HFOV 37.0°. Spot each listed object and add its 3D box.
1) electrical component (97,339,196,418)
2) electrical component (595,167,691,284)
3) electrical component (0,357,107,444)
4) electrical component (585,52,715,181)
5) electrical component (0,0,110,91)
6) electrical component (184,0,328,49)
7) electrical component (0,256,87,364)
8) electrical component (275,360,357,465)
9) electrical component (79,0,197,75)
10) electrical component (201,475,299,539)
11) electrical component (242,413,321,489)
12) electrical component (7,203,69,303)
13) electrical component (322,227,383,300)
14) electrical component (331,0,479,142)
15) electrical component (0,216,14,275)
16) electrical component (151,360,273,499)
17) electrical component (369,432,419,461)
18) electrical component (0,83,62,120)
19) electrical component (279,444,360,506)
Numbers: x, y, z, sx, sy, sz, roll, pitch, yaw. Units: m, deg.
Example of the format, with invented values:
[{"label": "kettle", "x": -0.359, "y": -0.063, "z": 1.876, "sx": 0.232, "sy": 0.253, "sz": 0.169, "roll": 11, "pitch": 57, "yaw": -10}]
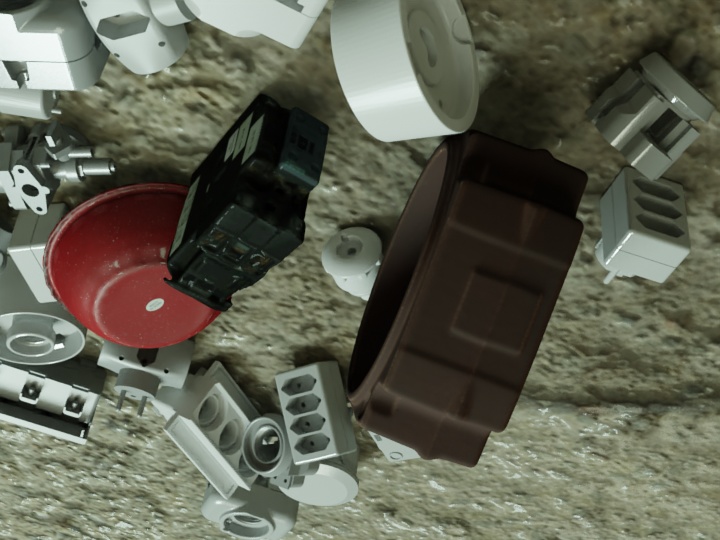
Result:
[{"label": "electrical component", "x": -0.193, "y": 0.090, "z": 0.948, "sx": 0.077, "sy": 0.079, "sz": 0.043, "roll": 18, "pitch": 156, "yaw": -11}, {"label": "electrical component", "x": 0.194, "y": -0.021, "z": 0.770, "sx": 0.047, "sy": 0.065, "sz": 0.076, "roll": 17, "pitch": 138, "yaw": -10}, {"label": "electrical component", "x": -0.302, "y": 0.107, "z": 0.994, "sx": 0.121, "sy": 0.078, "sz": 0.063, "roll": 20, "pitch": 116, "yaw": -13}, {"label": "electrical component", "x": 0.185, "y": -0.100, "z": 0.680, "sx": 0.058, "sy": 0.078, "sz": 0.057, "roll": 32, "pitch": 112, "yaw": -24}, {"label": "electrical component", "x": -0.216, "y": -0.155, "z": 0.692, "sx": 0.095, "sy": 0.053, "sz": 0.059, "roll": 3, "pitch": 139, "yaw": 6}, {"label": "electrical component", "x": -0.100, "y": -0.204, "z": 0.579, "sx": 0.186, "sy": 0.105, "sz": 0.060, "roll": 23, "pitch": 136, "yaw": -17}, {"label": "electrical component", "x": -0.285, "y": 0.038, "z": 0.933, "sx": 0.099, "sy": 0.064, "sz": 0.099, "roll": -4, "pitch": 147, "yaw": -3}, {"label": "electrical component", "x": -0.030, "y": 0.127, "z": 0.975, "sx": 0.047, "sy": 0.083, "sz": 0.076, "roll": -17, "pitch": 171, "yaw": 26}, {"label": "electrical component", "x": -0.127, "y": -0.169, "z": 0.670, "sx": 0.079, "sy": 0.043, "sz": 0.077, "roll": -9, "pitch": 136, "yaw": 19}, {"label": "electrical component", "x": -0.113, "y": 0.241, "z": 1.121, "sx": 0.095, "sy": 0.059, "sz": 0.053, "roll": 22, "pitch": 137, "yaw": -15}, {"label": "electrical component", "x": -0.072, "y": 0.162, "z": 0.998, "sx": 0.058, "sy": 0.078, "sz": 0.057, "roll": 12, "pitch": 180, "yaw": 36}, {"label": "electrical component", "x": -0.228, "y": -0.015, "z": 0.858, "sx": 0.077, "sy": 0.047, "sz": 0.065, "roll": -6, "pitch": 137, "yaw": 8}, {"label": "electrical component", "x": 0.000, "y": 0.000, "z": 0.842, "sx": 0.048, "sy": 0.048, "sz": 0.062, "roll": -6, "pitch": 144, "yaw": 15}, {"label": "electrical component", "x": 0.022, "y": -0.129, "z": 0.648, "sx": 0.060, "sy": 0.108, "sz": 0.108, "roll": -10, "pitch": 136, "yaw": 28}, {"label": "electrical component", "x": -0.310, "y": -0.010, "z": 0.866, "sx": 0.044, "sy": 0.077, "sz": 0.079, "roll": 40, "pitch": -179, "yaw": 10}, {"label": "electrical component", "x": -0.139, "y": 0.148, "z": 1.011, "sx": 0.063, "sy": 0.078, "sz": 0.121, "roll": 16, "pitch": 149, "yaw": 38}, {"label": "electrical component", "x": 0.051, "y": 0.128, "z": 0.974, "sx": 0.100, "sy": 0.048, "sz": 0.099, "roll": -12, "pitch": 134, "yaw": 21}, {"label": "electrical component", "x": -0.243, "y": -0.128, "z": 0.738, "sx": 0.078, "sy": 0.040, "sz": 0.040, "roll": 9, "pitch": 139, "yaw": 0}, {"label": "electrical component", "x": -0.039, "y": 0.195, "z": 1.063, "sx": 0.080, "sy": 0.051, "sz": 0.080, "roll": 5, "pitch": 139, "yaw": 4}]
